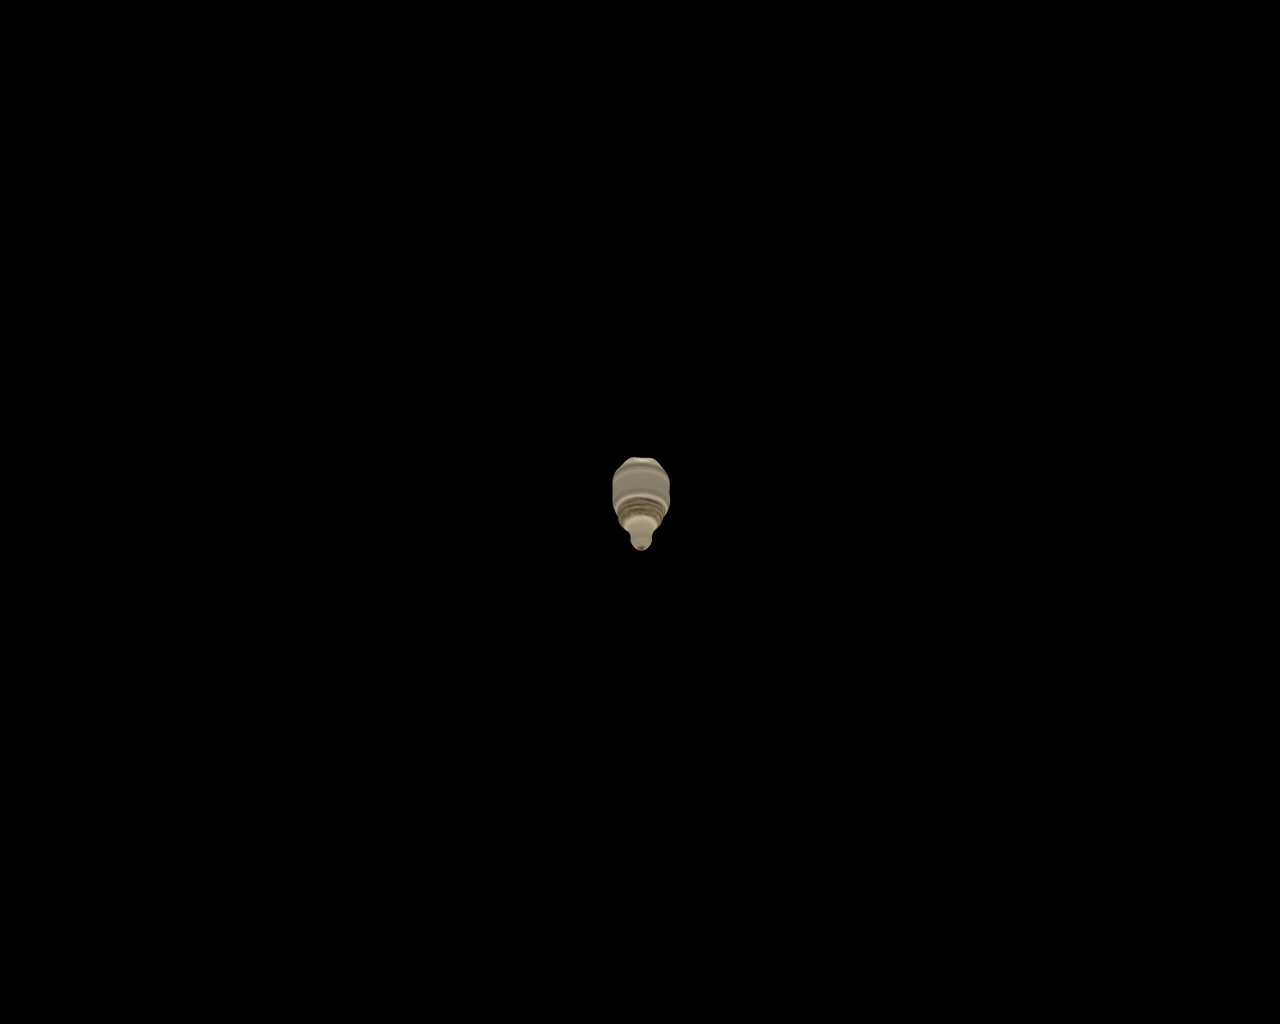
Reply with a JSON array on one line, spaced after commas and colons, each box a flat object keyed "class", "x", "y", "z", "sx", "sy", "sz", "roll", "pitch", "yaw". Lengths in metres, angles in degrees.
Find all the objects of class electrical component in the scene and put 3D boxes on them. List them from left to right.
[{"class": "electrical component", "x": 0.001, "y": -0.003, "z": 0.650, "sx": 0.035, "sy": 0.061, "sz": 0.035, "roll": 0, "pitch": -37, "yaw": 0}]
